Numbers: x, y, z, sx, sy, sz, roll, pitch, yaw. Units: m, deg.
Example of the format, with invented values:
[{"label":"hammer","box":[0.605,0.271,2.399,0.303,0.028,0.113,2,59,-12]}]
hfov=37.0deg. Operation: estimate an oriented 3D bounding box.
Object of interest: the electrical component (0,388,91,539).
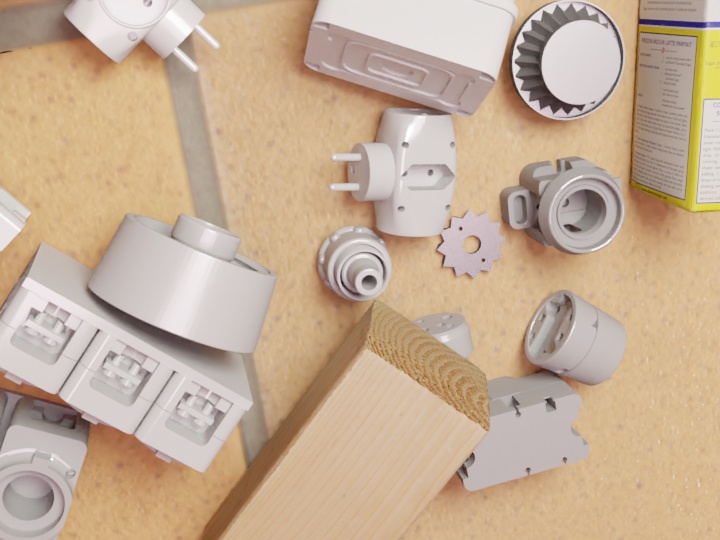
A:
[{"label":"electrical component","box":[-0.251,0.172,0.687,0.105,0.060,0.186,18,101,-15]}]

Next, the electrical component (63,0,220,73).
[{"label":"electrical component","box":[-0.119,-0.152,0.635,0.079,0.044,0.077,43,93,-18]}]

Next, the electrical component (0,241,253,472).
[{"label":"electrical component","box":[-0.149,0.056,0.661,0.150,0.089,0.061,32,97,-17]}]

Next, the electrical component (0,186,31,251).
[{"label":"electrical component","box":[-0.250,-0.017,0.642,0.056,0.050,0.089,43,93,-18]}]

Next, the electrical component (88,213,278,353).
[{"label":"electrical component","box":[-0.102,0.001,0.649,0.108,0.108,0.060,23,93,-16]}]

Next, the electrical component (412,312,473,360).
[{"label":"electrical component","box":[0.056,0.062,0.726,0.045,0.045,0.055,-14,106,-7]}]

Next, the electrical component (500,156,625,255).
[{"label":"electrical component","box":[0.139,-0.042,0.708,0.078,0.057,0.058,-10,106,-8]}]

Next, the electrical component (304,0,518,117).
[{"label":"electrical component","box":[0.029,-0.143,0.636,0.113,0.078,0.057,17,78,-4]}]

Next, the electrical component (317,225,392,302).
[{"label":"electrical component","box":[0.000,0.000,0.690,0.048,0.062,0.048,-3,105,-10]}]

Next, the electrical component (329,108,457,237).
[{"label":"electrical component","box":[0.018,-0.062,0.682,0.079,0.043,0.077,-3,106,-23]}]

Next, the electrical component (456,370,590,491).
[{"label":"electrical component","box":[0.103,0.108,0.742,0.089,0.055,0.050,-14,107,-7]}]

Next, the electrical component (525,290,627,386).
[{"label":"electrical component","box":[0.148,0.048,0.736,0.047,0.055,0.055,26,98,-20]}]
